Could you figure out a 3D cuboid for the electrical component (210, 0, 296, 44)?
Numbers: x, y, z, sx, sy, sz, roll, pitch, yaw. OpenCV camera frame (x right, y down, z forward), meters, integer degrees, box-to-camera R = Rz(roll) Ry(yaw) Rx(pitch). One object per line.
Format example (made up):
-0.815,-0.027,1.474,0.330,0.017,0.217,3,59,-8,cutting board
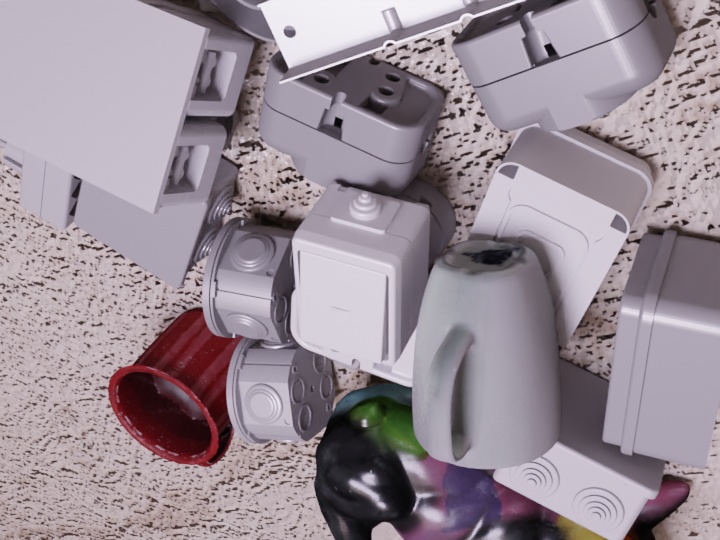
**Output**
-0.043,-0.174,0.575,0.099,0.064,0.099,25,147,18,electrical component

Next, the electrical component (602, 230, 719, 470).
0.173,0.044,0.593,0.057,0.078,0.113,12,130,19,electrical component

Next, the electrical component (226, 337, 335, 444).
-0.056,0.083,0.759,0.051,0.080,0.080,-1,124,25,electrical component

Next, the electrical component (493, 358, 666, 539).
0.136,0.108,0.653,0.100,0.099,0.048,26,121,10,electrical component

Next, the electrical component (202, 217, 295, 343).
-0.067,0.008,0.706,0.051,0.080,0.080,10,129,18,electrical component

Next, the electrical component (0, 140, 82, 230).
-0.222,-0.080,0.750,0.077,0.047,0.065,30,134,7,electrical component

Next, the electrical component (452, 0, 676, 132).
0.102,-0.108,0.531,0.095,0.053,0.059,-15,116,38,electrical component

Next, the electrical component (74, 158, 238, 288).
-0.136,-0.050,0.722,0.100,0.048,0.099,32,134,5,electrical component

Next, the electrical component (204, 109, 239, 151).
-0.111,-0.097,0.674,0.062,0.043,0.043,15,131,22,electrical component

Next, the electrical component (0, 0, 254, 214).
-0.163,-0.119,0.636,0.186,0.060,0.105,25,107,21,electrical component

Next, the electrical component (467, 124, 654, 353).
0.104,-0.019,0.598,0.078,0.057,0.113,27,134,9,electrical component

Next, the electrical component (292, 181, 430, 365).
0.000,0.000,0.598,0.062,0.061,0.096,16,136,17,electrical component

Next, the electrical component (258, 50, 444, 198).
-0.007,-0.085,0.614,0.095,0.053,0.059,26,134,11,electrical component

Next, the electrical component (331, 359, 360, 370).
-0.021,0.042,0.737,0.061,0.035,0.035,27,134,13,electrical component

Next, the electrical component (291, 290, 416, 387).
0.011,0.026,0.687,0.095,0.059,0.053,19,131,16,electrical component

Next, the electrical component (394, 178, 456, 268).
0.024,-0.021,0.651,0.055,0.047,0.055,16,131,19,electrical component
